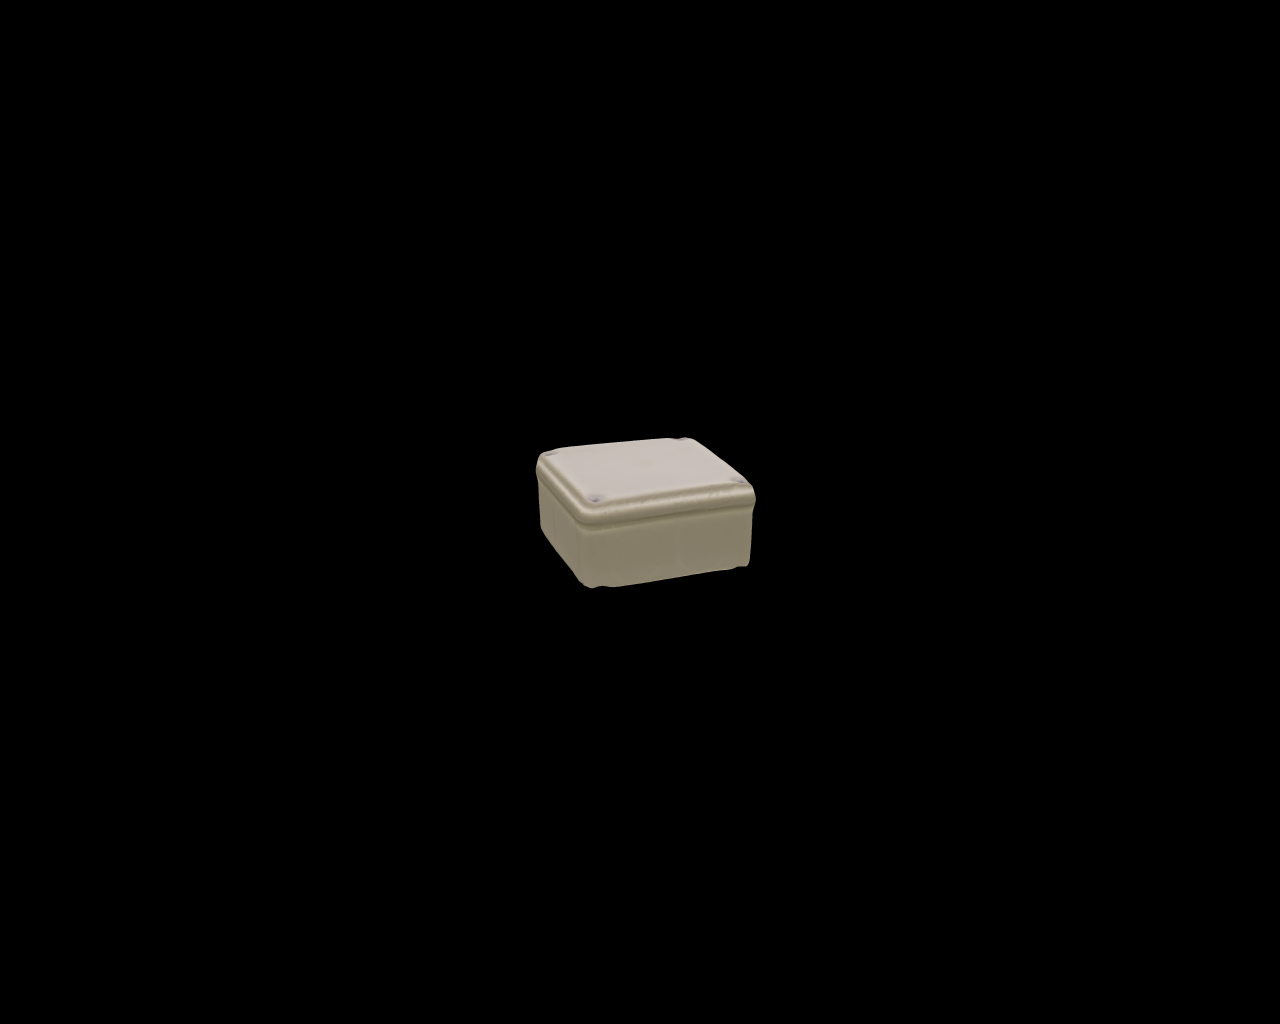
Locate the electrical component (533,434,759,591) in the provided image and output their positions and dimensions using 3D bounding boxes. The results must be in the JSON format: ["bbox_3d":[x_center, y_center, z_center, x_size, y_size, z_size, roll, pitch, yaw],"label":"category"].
[{"bbox_3d":[0.001,-0.003,0.650,0.109,0.056,0.109,-7,22,-18],"label":"electrical component"}]
